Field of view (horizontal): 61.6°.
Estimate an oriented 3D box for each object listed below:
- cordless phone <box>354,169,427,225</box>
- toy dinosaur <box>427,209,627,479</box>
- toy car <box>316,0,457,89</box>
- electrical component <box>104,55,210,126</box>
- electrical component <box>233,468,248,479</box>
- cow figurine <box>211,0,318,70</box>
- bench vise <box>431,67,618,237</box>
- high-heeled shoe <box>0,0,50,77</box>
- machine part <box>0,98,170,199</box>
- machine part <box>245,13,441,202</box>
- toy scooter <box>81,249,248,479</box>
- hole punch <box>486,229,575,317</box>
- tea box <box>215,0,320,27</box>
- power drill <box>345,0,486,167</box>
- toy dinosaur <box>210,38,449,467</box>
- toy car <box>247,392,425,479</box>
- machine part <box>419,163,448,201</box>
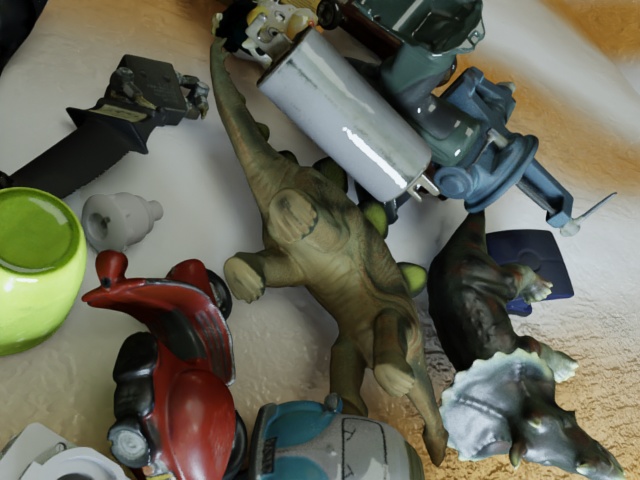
[{"bbox_3d":[0.034,-0.111,0.644,0.184,0.088,0.147,35,35,-6],"label":"cordless phone"},{"bbox_3d":[0.185,0.085,0.618,0.192,0.131,0.405,23,41,-41],"label":"toy dinosaur"},{"bbox_3d":[0.080,-0.251,0.656,0.089,0.053,0.202,-24,59,-36],"label":"toy car"},{"bbox_3d":[-0.153,-0.142,0.514,0.102,0.045,0.078,5,62,-41],"label":"electrical component"},{"bbox_3d":[-0.048,0.202,0.396,0.094,0.021,0.063,10,58,-47],"label":"electrical component"},{"bbox_3d":[-0.064,-0.229,0.580,0.098,0.167,0.068,15,97,-22],"label":"cow figurine"},{"bbox_3d":[0.245,-0.100,0.693,0.240,0.129,0.224,39,44,-6],"label":"bench vise"},{"bbox_3d":[-0.231,-0.134,0.393,0.145,0.086,0.249,32,61,3],"label":"high-heeled shoe"},{"bbox_3d":[-0.188,-0.071,0.423,0.084,0.039,0.139,18,48,17],"label":"machine part"},{"bbox_3d":[0.025,-0.117,0.516,0.243,0.079,0.079,39,44,-20],"label":"machine part"},{"bbox_3d":[-0.107,0.078,0.363,0.135,0.075,0.184,55,22,-53],"label":"toy scooter"},{"bbox_3d":[0.284,0.043,0.763,0.115,0.092,0.142,10,61,-34],"label":"hole punch"},{"bbox_3d":[-0.069,-0.321,0.641,0.169,0.068,0.098,0,91,-61],"label":"tea box"},{"bbox_3d":[0.064,-0.174,0.535,0.232,0.207,0.086,36,70,9],"label":"power drill"},{"bbox_3d":[-0.001,-0.002,0.508,0.471,0.105,0.198,59,25,-1],"label":"toy dinosaur"},{"bbox_3d":[0.025,0.183,0.395,0.161,0.103,0.109,46,33,-33],"label":"toy car"},{"bbox_3d":[0.161,-0.145,0.797,0.179,0.056,0.179,23,49,-30],"label":"machine part"}]
